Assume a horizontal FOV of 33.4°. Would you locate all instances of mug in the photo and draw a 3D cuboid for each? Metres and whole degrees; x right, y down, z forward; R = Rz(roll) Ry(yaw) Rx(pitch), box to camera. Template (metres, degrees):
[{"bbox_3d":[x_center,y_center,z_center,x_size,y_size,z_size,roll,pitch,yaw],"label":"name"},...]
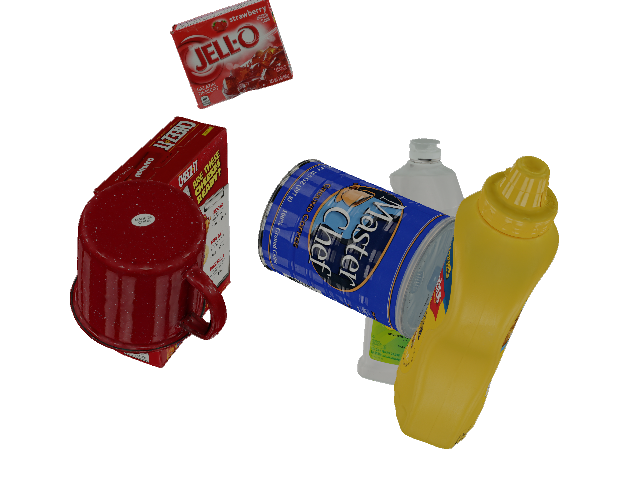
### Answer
[{"bbox_3d":[-0.109,0.021,0.701,0.117,0.082,0.093,36,52,18],"label":"mug"}]

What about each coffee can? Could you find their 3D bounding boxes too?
[{"bbox_3d":[0.035,0.005,0.871,0.140,0.103,0.102,25,12,27],"label":"coffee can"}]

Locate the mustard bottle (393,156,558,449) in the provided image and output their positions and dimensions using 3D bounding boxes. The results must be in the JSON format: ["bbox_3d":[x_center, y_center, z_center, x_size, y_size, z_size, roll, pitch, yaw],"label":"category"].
[{"bbox_3d":[0.092,0.029,0.612,0.058,0.192,0.096,20,44,5],"label":"mustard bottle"}]

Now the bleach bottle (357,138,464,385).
[{"bbox_3d":[0.093,0.022,1.083,0.103,0.251,0.068,9,17,25],"label":"bleach bottle"}]

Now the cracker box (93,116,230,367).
[{"bbox_3d":[-0.163,0.001,1.136,0.072,0.214,0.164,16,39,18],"label":"cracker box"}]

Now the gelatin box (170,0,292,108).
[{"bbox_3d":[-0.077,-0.164,0.928,0.089,0.073,0.030,-17,24,4],"label":"gelatin box"}]
